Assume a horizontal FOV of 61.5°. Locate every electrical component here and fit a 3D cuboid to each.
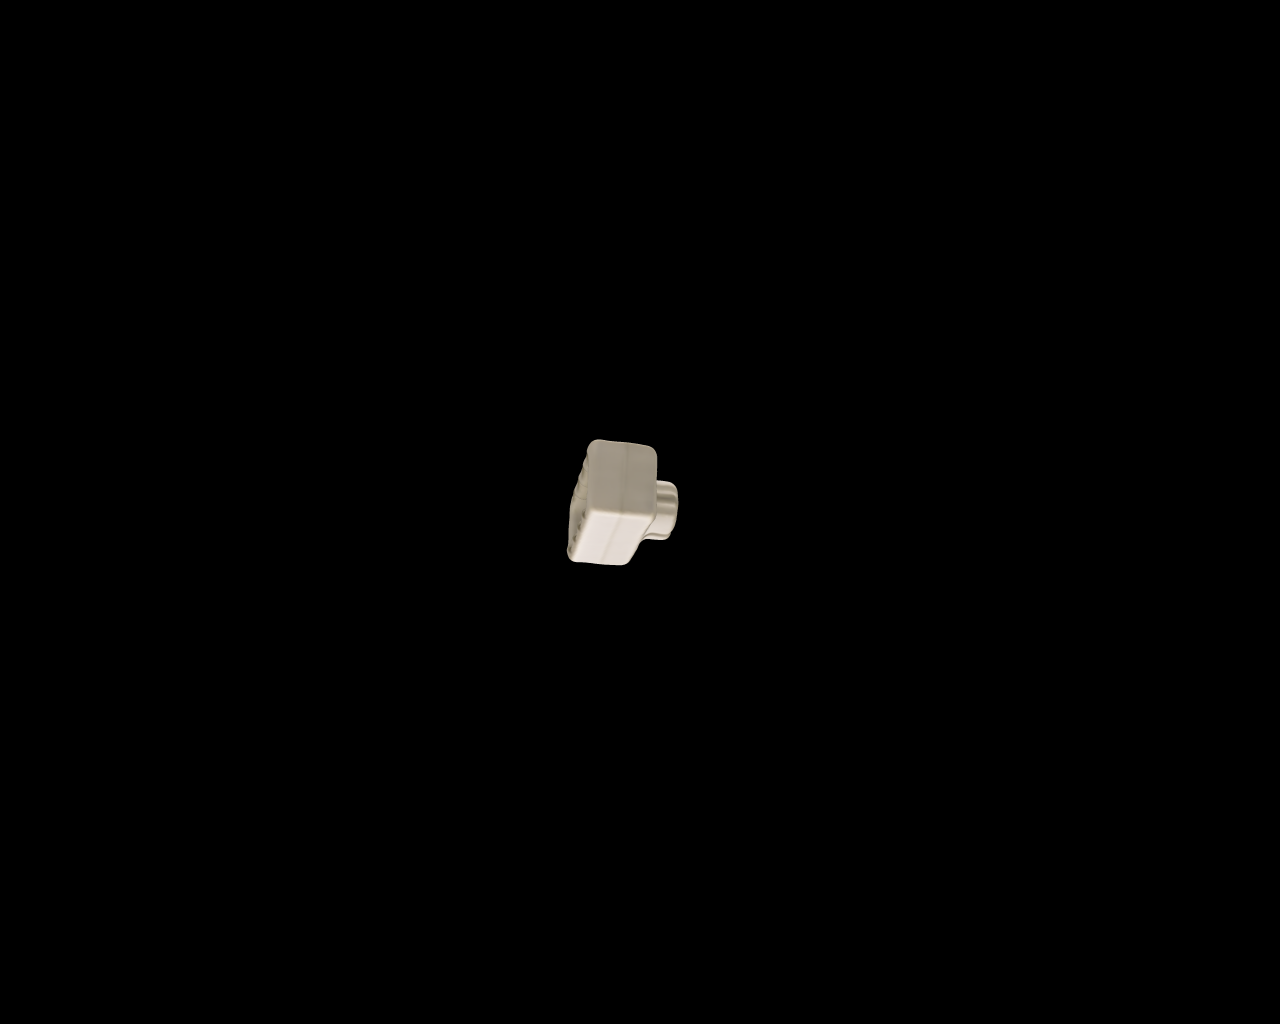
[{"bbox_3d":[0.001,-0.003,0.650,0.076,0.047,0.083,5,-24,-10],"label":"electrical component"}]
